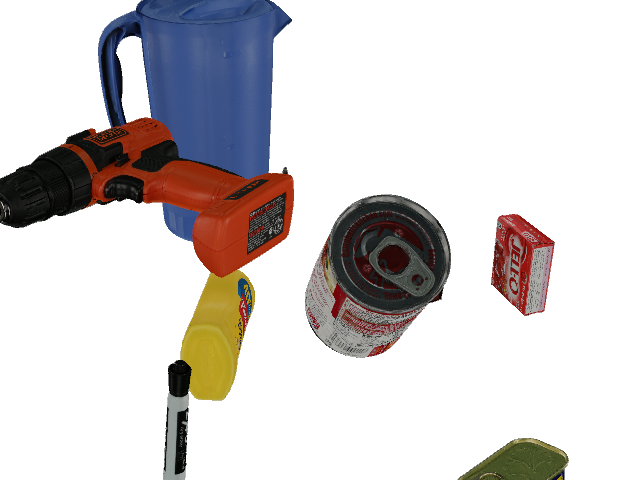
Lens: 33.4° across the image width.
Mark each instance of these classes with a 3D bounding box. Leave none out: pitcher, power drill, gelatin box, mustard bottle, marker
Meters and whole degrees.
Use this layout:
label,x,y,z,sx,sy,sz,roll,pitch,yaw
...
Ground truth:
label,x,y,z,sx,sy,sz,roll,pitch,yaw
pitcher,-0.120,-0.122,1.066,0.149,0.243,0.144,14,30,24
power drill,-0.129,-0.034,0.811,0.188,0.057,0.184,22,33,26
gelatin box,0.219,0.026,1.165,0.030,0.089,0.073,-10,30,-19
mustard bottle,-0.108,0.085,1.175,0.058,0.096,0.191,1,27,5
marker,-0.118,0.151,0.876,0.020,0.121,0.020,5,27,-3

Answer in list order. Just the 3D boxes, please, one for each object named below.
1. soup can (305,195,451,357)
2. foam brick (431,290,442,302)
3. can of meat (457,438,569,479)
label,x,y,z,sx,sy,sz,roll,pitch,yaw
soup can,0.030,0.024,0.619,0.068,0.068,0.102,0,-20,-9
foam brick,0.060,0.012,0.849,0.053,0.051,0.078,-13,38,-19
can of meat,0.162,0.228,0.893,0.101,0.084,0.058,-24,28,-38
